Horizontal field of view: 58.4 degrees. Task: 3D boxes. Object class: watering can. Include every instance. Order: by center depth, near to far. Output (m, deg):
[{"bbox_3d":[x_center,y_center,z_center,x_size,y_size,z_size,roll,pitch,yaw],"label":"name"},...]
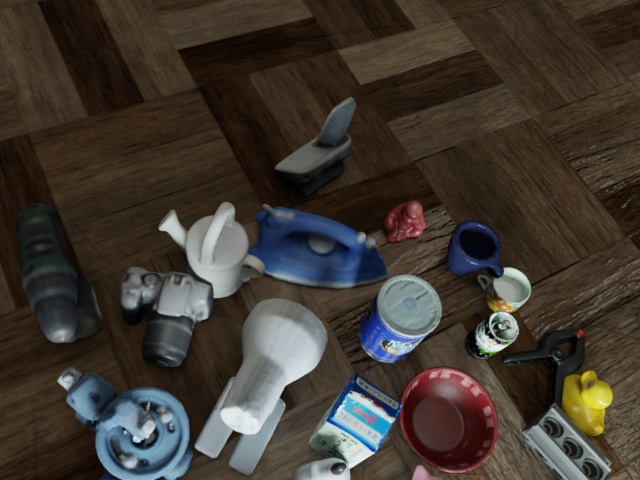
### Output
[{"bbox_3d":[-0.171,0.010,0.911,0.173,0.194,0.101,5,61,-8],"label":"watering can"}]

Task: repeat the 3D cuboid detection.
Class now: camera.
[{"bbox_3d":[-0.247,0.119,0.891,0.143,0.101,0.137,11,61,-5],"label":"camera"}]

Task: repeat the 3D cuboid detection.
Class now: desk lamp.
[{"bbox_3d":[-0.084,0.208,0.810,0.118,0.213,0.203,25,60,4],"label":"desk lamp"}]

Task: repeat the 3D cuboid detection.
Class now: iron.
[{"bbox_3d":[0.009,0.004,0.979,0.258,0.141,0.118,13,60,-4],"label":"iron"}]

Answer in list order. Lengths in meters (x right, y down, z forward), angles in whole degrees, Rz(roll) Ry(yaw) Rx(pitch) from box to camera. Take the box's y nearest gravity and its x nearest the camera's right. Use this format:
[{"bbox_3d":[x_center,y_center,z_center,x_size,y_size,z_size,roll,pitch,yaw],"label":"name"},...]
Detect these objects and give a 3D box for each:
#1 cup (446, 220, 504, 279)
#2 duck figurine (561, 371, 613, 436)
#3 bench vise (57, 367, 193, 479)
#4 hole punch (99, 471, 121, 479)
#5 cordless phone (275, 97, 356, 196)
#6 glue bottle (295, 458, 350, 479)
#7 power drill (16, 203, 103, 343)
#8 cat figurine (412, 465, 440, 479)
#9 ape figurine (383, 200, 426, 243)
[{"bbox_3d":[0.278,0.033,1.042,0.092,0.095,0.117,-31,72,-24],"label":"cup"},{"bbox_3d":[0.452,0.268,0.954,0.077,0.086,0.104,-1,62,-11],"label":"duck figurine"},{"bbox_3d":[-0.268,0.241,0.753,0.207,0.219,0.121,18,60,-1],"label":"bench vise"},{"bbox_3d":[-0.266,0.363,0.762,0.108,0.091,0.101,32,61,7],"label":"hole punch"},{"bbox_3d":[-0.002,-0.180,1.050,0.094,0.185,0.148,42,63,13],"label":"cordless phone"},{"bbox_3d":[0.012,0.323,0.790,0.078,0.173,0.037,2,62,-9],"label":"glue bottle"},{"bbox_3d":[-0.376,0.071,0.830,0.076,0.208,0.229,-18,67,-19],"label":"power drill"},{"bbox_3d":[0.149,0.393,0.811,0.067,0.117,0.128,12,60,-4],"label":"cat figurine"},{"bbox_3d":[0.162,-0.041,1.061,0.078,0.092,0.076,21,60,1],"label":"ape figurine"}]
